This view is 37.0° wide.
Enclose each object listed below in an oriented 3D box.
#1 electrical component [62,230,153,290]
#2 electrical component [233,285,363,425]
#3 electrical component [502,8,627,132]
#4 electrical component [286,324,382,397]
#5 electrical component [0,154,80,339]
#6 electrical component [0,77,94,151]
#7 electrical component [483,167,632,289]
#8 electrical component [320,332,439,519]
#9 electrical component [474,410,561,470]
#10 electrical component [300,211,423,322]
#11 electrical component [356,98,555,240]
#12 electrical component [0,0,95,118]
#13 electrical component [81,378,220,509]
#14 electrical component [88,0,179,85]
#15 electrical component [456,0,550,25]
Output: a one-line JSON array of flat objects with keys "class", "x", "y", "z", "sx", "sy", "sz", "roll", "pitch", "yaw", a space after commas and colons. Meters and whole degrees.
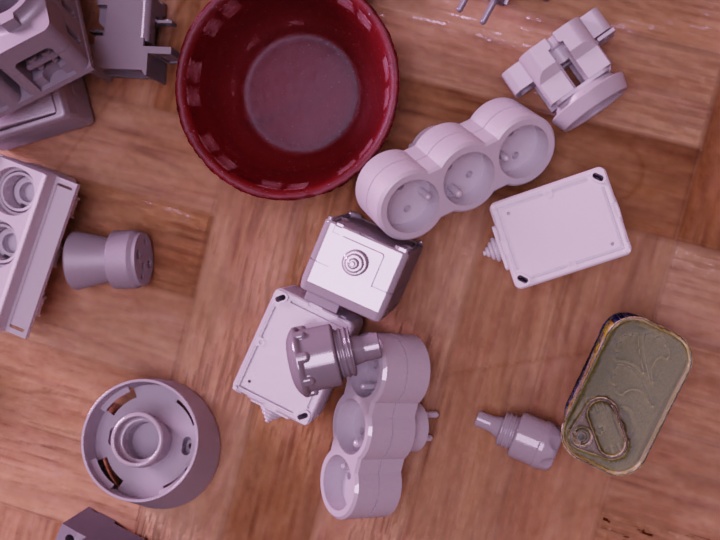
[{"class": "electrical component", "x": -0.189, "y": -0.008, "z": 0.809, "sx": 0.055, "sy": 0.045, "sz": 0.045, "roll": -1, "pitch": 92, "yaw": 9}, {"class": "electrical component", "x": -0.046, "y": 0.066, "z": 0.780, "sx": 0.062, "sy": 0.061, "sz": 0.096, "roll": 25, "pitch": 96, "yaw": 7}, {"class": "electrical component", "x": 0.147, "y": -0.133, "z": 0.742, "sx": 0.078, "sy": 0.058, "sz": 0.057, "roll": -35, "pitch": 84, "yaw": 9}, {"class": "electrical component", "x": -0.017, "y": 0.057, "z": 0.721, "sx": 0.062, "sy": 0.048, "sz": 0.048, "roll": -12, "pitch": 90, "yaw": 1}, {"class": "electrical component", "x": -0.261, "y": -0.020, "z": 0.811, "sx": 0.079, "sy": 0.063, "sz": 0.121, "roll": 21, "pitch": 96, "yaw": 8}, {"class": "electrical component", "x": -0.261, "y": -0.129, "z": 0.807, "sx": 0.096, "sy": 0.061, "sz": 0.061, "roll": -15, "pitch": 90, "yaw": 10}, {"class": "electrical component", "x": 0.132, "y": -0.027, "z": 0.746, "sx": 0.096, "sy": 0.061, "sz": 0.061, "roll": -19, "pitch": 89, "yaw": 10}, {"class": "electrical component", "x": 0.024, "y": 0.113, "z": 0.775, "sx": 0.074, "sy": 0.052, "sz": 0.138, "roll": 5, "pitch": 105, "yaw": -32}, {"class": "electrical component", "x": 0.112, "y": 0.117, "z": 0.770, "sx": 0.061, "sy": 0.035, "sz": 0.035, "roll": 22, "pitch": 96, "yaw": 10}, {"class": "electrical component", "x": 0.000, "y": 0.000, "z": 0.751, "sx": 0.062, "sy": 0.096, "sz": 0.061, "roll": 24, "pitch": 100, "yaw": 7}, {"class": "electrical component", "x": 0.059, "y": -0.078, "z": 0.753, "sx": 0.138, "sy": 0.073, "sz": 0.052, "roll": -27, "pitch": 126, "yaw": -10}, {"class": "electrical component", "x": -0.265, "y": -0.204, "z": 0.764, "sx": 0.105, "sy": 0.060, "sz": 0.186, "roll": -24, "pitch": 61, "yaw": 10}, {"class": "electrical component", "x": -0.158, "y": 0.131, "z": 0.812, "sx": 0.099, "sy": 0.064, "sz": 0.099, "roll": -2, "pitch": 79, "yaw": 8}, {"class": "electrical component", "x": -0.171, "y": -0.173, "z": 0.801, "sx": 0.081, "sy": 0.042, "sz": 0.063, "roll": 4, "pitch": 89, "yaw": 9}, {"class": "electrical component", "x": 0.095, "y": -0.210, "z": 0.751, "sx": 0.083, "sy": 0.047, "sz": 0.075, "roll": 29, "pitch": 97, "yaw": 7}]
